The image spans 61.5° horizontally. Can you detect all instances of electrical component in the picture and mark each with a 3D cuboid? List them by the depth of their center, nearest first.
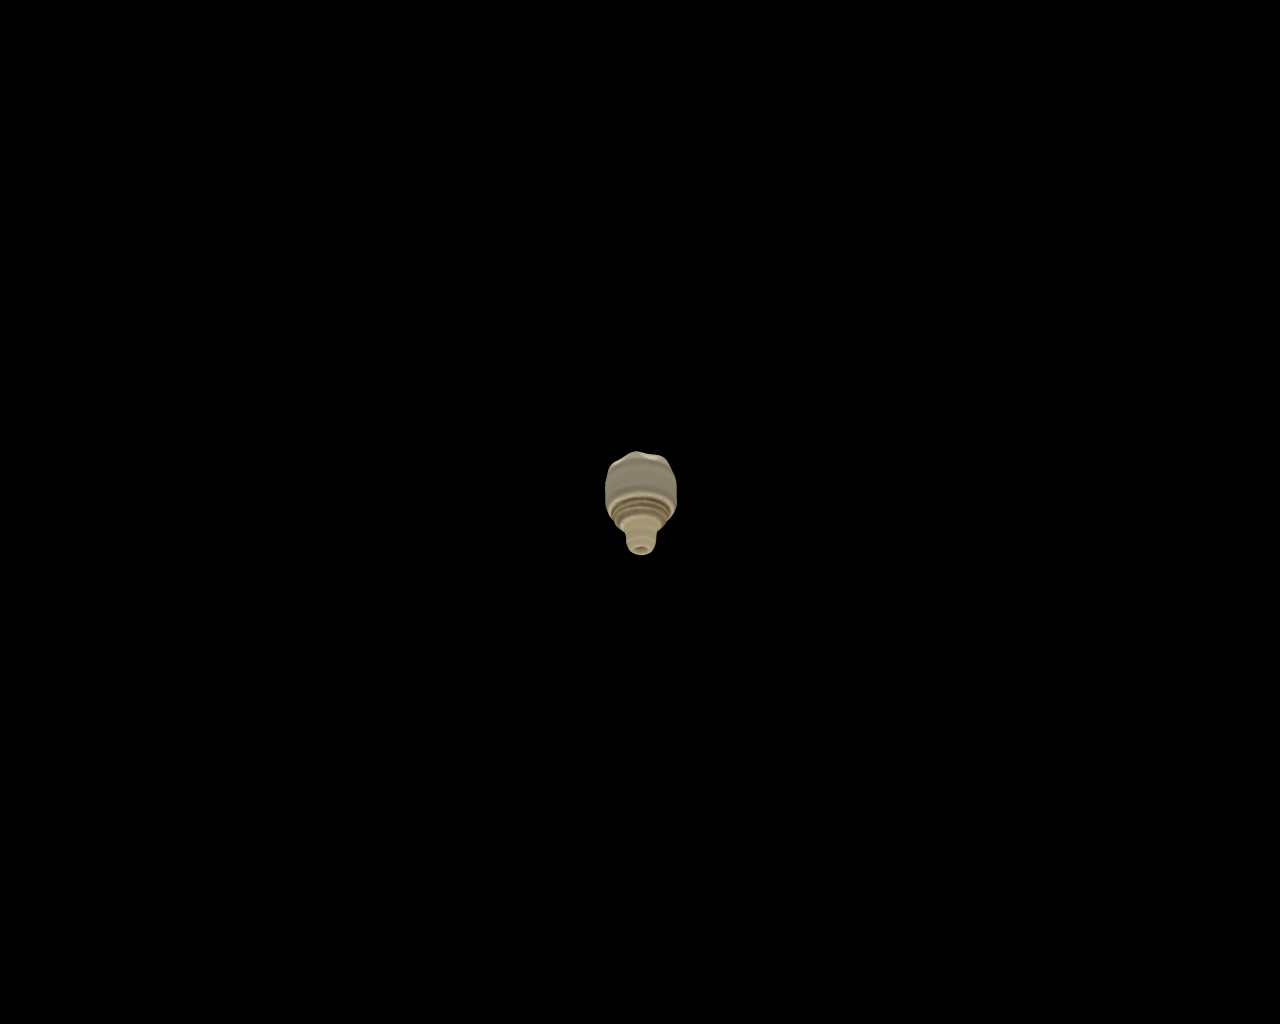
[{"bbox_3d":[0.001,-0.003,0.650,0.043,0.062,0.043,0,-32,0],"label":"electrical component"}]
